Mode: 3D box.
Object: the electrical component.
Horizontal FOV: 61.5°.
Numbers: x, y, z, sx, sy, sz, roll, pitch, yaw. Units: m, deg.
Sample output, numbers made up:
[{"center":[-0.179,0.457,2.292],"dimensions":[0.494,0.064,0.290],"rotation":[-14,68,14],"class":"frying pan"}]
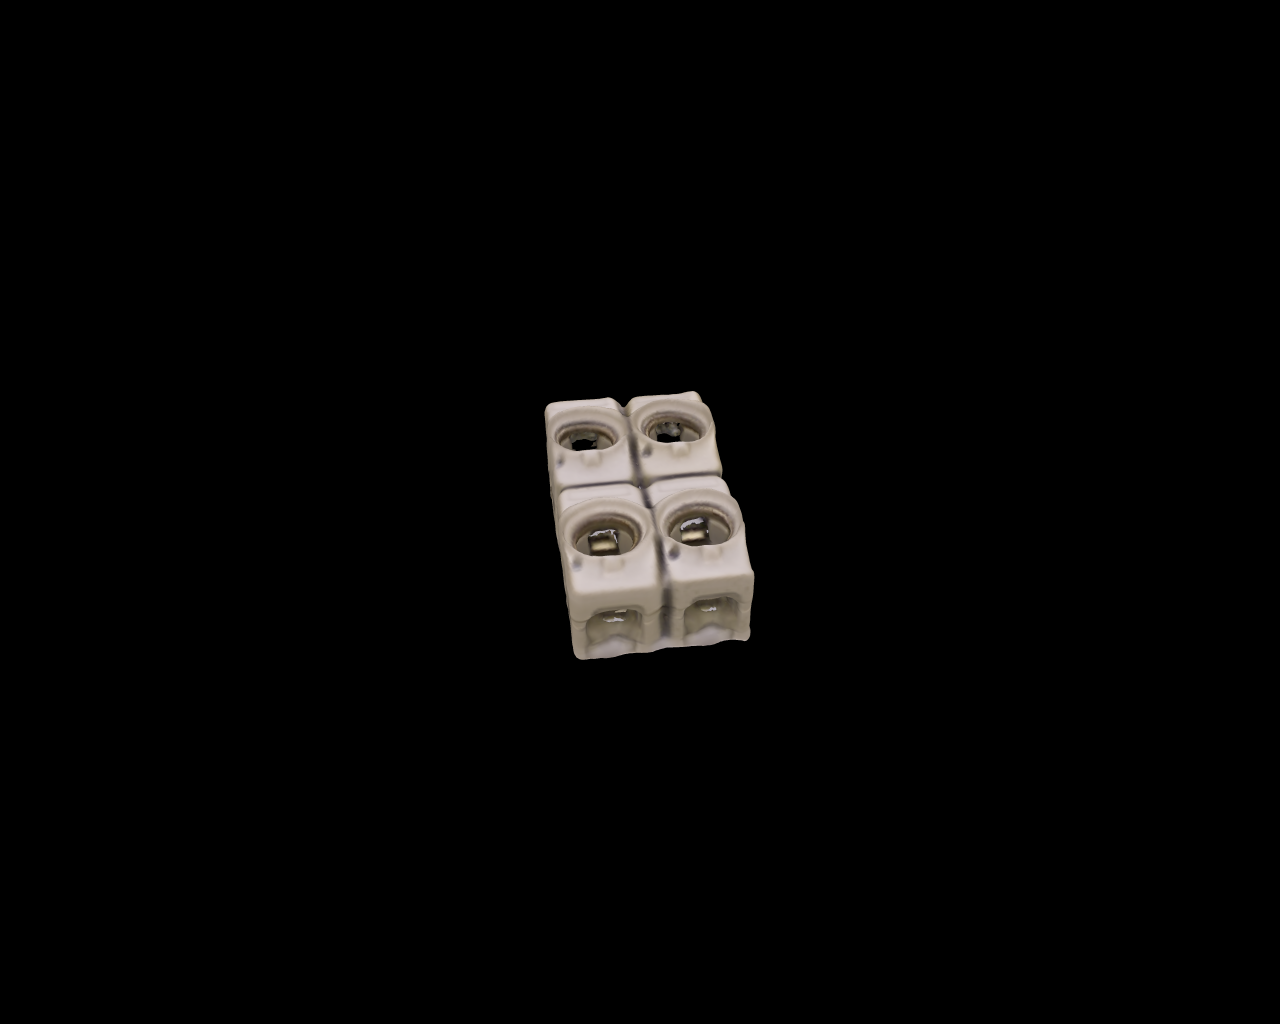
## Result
[{"center":[0.001,-0.003,0.650],"dimensions":[0.105,0.060,0.186],"rotation":[-5,40,-6],"class":"electrical component"}]
